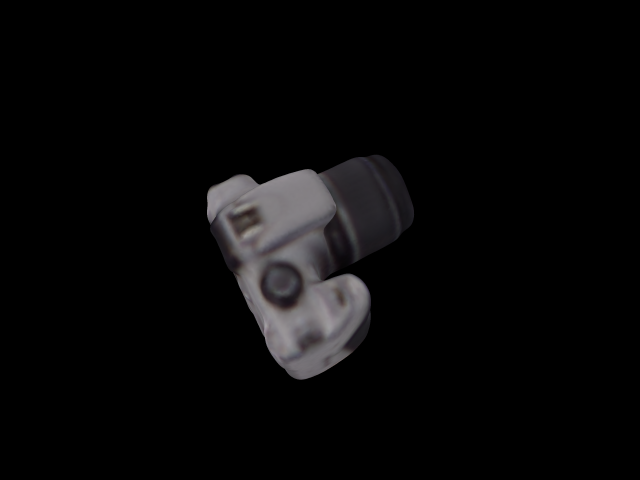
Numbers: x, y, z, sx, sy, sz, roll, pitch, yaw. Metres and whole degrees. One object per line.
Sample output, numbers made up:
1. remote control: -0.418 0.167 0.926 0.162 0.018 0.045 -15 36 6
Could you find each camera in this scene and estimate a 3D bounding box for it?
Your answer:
1. camera: 0.004 0.001 0.400 0.137 0.101 0.143 -26 69 -11
